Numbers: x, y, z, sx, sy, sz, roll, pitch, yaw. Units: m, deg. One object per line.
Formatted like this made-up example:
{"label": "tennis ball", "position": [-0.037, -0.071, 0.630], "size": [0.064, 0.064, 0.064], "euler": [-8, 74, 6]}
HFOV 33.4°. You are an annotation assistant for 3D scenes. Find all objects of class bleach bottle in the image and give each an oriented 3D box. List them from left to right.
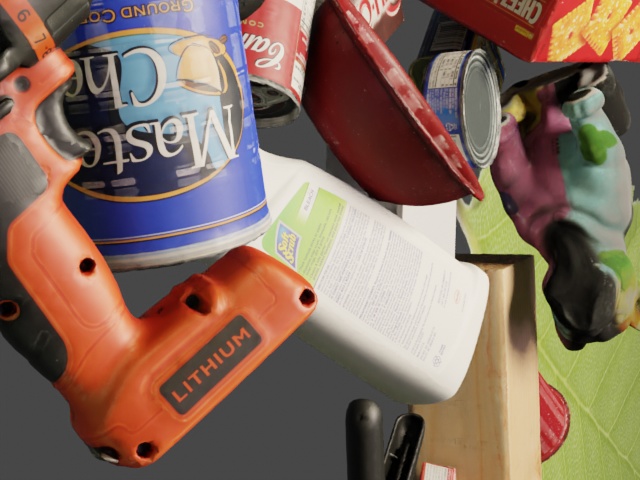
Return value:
{"label": "bleach bottle", "position": [-0.004, 0.001, 0.617], "size": [0.250, 0.068, 0.102], "euler": [38, 58, -34]}

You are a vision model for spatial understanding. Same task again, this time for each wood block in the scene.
{"label": "wood block", "position": [0.129, 0.119, 0.899], "size": [0.090, 0.090, 0.206], "euler": [-16, 105, -62]}

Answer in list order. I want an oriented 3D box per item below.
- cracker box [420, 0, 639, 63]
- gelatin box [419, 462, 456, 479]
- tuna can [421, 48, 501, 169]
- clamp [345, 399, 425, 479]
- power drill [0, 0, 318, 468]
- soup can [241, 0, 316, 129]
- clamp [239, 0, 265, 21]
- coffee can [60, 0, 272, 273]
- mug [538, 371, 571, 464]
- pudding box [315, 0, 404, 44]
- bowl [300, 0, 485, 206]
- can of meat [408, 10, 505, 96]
{"label": "cracker box", "position": [0.177, -0.204, 0.858], "size": [0.213, 0.164, 0.072], "euler": [-9, 130, -47]}
{"label": "gelatin box", "position": [0.086, 0.226, 0.833], "size": [0.089, 0.030, 0.073], "euler": [-56, 156, -75]}
{"label": "tuna can", "position": [0.103, -0.094, 0.772], "size": [0.086, 0.034, 0.086], "euler": [2, 88, -63]}
{"label": "clamp", "position": [0.036, 0.214, 0.767], "size": [0.164, 0.036, 0.210], "euler": [48, 49, -64]}
{"label": "power drill", "position": [-0.085, -0.025, 0.393], "size": [0.184, 0.057, 0.187], "euler": [-43, 110, -12]}
{"label": "soup can", "position": [-0.038, -0.122, 0.597], "size": [0.068, 0.069, 0.102], "euler": [36, 58, -58]}
{"label": "clamp", "position": [-0.043, -0.177, 0.544], "size": [0.120, 0.172, 0.039], "euler": [55, 16, 25]}
{"label": "coffee can", "position": [-0.081, -0.067, 0.473], "size": [0.102, 0.103, 0.140], "euler": [-32, 118, -59]}
{"label": "mug", "position": [0.174, 0.146, 1.002], "size": [0.081, 0.093, 0.117], "euler": [49, 16, -45]}
{"label": "pudding box", "position": [0.019, -0.174, 0.740], "size": [0.113, 0.039, 0.090], "euler": [-53, 136, -49]}
{"label": "bowl", "position": [0.032, -0.076, 0.650], "size": [0.162, 0.055, 0.162], "euler": [51, 12, -17]}
{"label": "can of meat", "position": [0.122, -0.144, 0.922], "size": [0.102, 0.058, 0.084], "euler": [64, 35, -41]}
